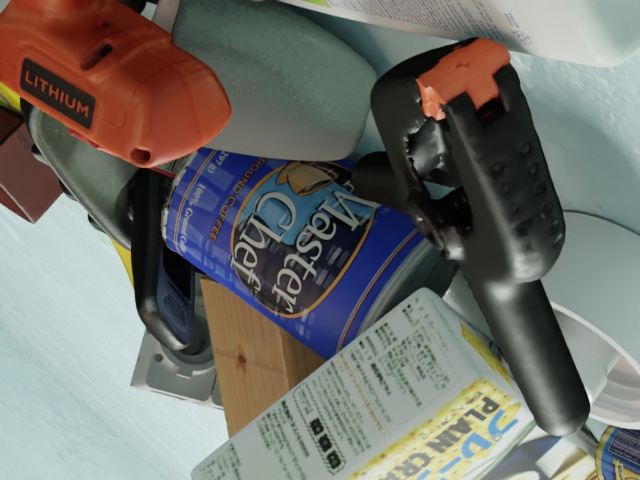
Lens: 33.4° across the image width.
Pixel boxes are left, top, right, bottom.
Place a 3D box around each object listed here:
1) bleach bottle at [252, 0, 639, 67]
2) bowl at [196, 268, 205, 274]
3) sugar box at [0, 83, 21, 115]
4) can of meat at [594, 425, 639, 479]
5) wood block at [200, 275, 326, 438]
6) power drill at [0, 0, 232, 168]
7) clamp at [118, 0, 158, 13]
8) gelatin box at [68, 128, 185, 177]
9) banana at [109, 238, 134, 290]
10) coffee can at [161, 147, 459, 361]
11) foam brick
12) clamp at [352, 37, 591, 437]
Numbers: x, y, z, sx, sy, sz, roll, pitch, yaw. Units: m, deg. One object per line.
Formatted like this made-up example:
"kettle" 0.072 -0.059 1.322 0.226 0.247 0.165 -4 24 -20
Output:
"bleach bottle" 0.006 -0.127 0.386 0.251 0.068 0.102 22 153 47
"bowl" -0.111 -0.019 0.823 0.162 0.055 0.162 35 158 16
"sugar box" -0.199 -0.117 0.794 0.093 0.048 0.176 44 162 -11
"can of meat" 0.202 0.145 0.575 0.084 0.057 0.102 20 137 49
"wood block" -0.006 0.117 0.721 0.091 0.090 0.206 8 111 51
"power drill" -0.070 -0.121 0.373 0.185 0.057 0.188 33 138 29
"clamp" -0.112 -0.151 0.584 0.120 0.039 0.172 49 161 -9
"gelatin box" -0.088 -0.077 0.594 0.030 0.073 0.089 26 -176 37
"banana" -0.181 -0.008 0.971 0.069 0.037 0.197 -105 -6 -51
"coffee can" -0.004 0.001 0.602 0.140 0.102 0.103 34 159 19
"foam brick" -0.244 -0.062 0.847 0.051 0.053 0.078 26 157 37
"clamp" 0.051 -0.018 0.426 0.165 0.036 0.210 51 171 30
